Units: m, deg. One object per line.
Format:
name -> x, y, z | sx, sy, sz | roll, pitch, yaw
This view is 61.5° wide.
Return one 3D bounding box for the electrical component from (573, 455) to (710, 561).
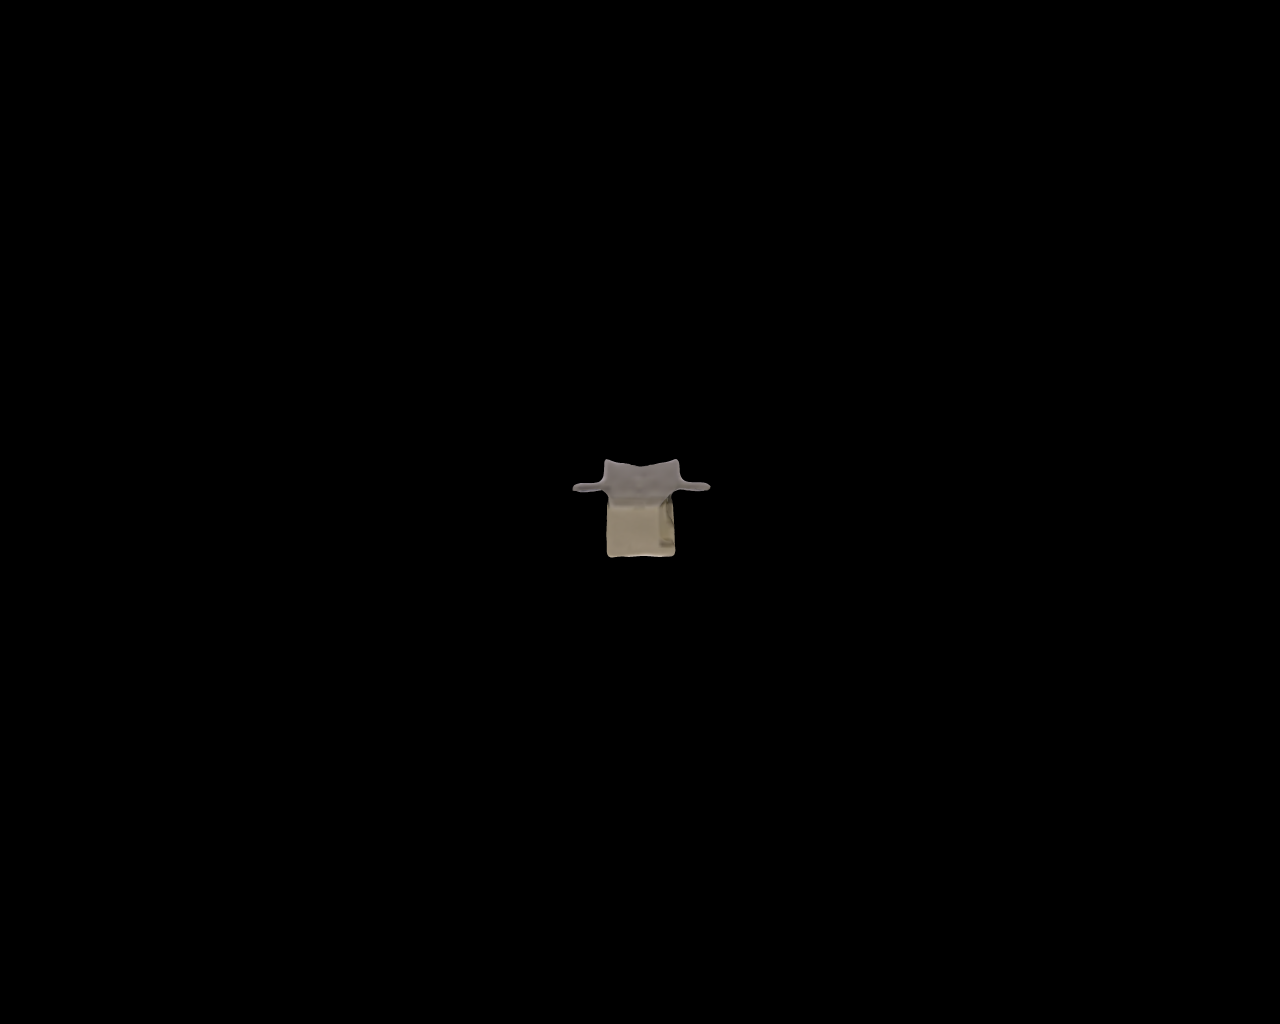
electrical component -> 0.001, -0.003, 0.650 | 0.081, 0.063, 0.042 | 0, 0, 0
